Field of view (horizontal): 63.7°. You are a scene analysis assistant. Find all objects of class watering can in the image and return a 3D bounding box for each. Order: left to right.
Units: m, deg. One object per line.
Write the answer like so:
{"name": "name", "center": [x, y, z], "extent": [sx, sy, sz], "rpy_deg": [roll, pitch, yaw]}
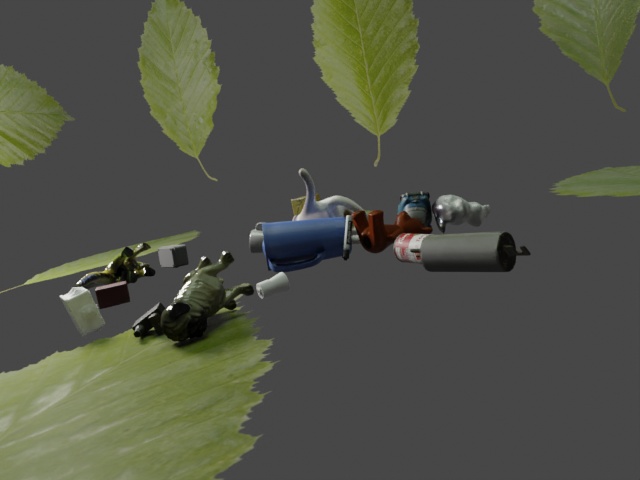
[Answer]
{"name": "watering can", "center": [0.005, -0.077, 1.530], "extent": [0.221, 0.106, 0.343], "rpy_deg": [-27, -50, 36]}

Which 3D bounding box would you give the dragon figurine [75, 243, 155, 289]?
{"name": "dragon figurine", "center": [-0.685, 0.121, 1.670], "extent": [0.240, 0.122, 0.413], "rpy_deg": [-27, -2, 26]}

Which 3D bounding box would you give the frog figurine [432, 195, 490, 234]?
{"name": "frog figurine", "center": [0.415, -0.088, 1.509], "extent": [0.159, 0.124, 0.136], "rpy_deg": [-21, -15, 7]}
